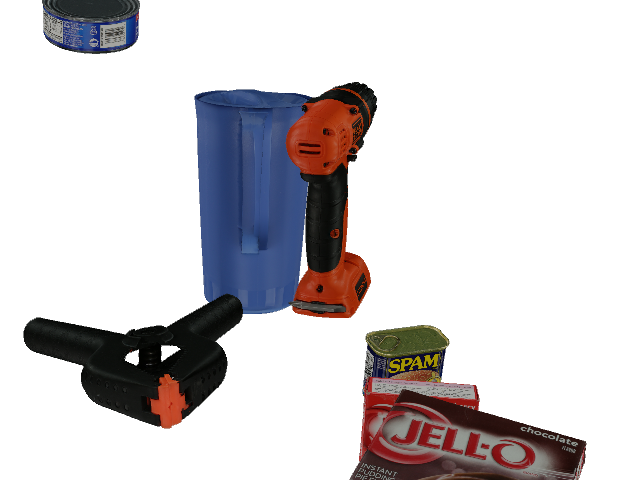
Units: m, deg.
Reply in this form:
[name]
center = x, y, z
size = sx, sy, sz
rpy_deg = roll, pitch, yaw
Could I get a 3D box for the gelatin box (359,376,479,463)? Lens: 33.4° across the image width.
[gelatin box]
center = 0.077, 0.149, 0.840
size = 0.089, 0.073, 0.030
rpy_deg = 4, 20, 2

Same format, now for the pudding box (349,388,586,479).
[pudding box]
center = 0.081, 0.133, 0.587
size = 0.114, 0.039, 0.089
rpy_deg = 16, 33, 17

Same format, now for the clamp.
[clamp]
center = -0.108, 0.076, 0.734
size = 0.164, 0.036, 0.210
rpy_deg = -9, 13, -21

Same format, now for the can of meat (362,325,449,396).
[can of meat]
center = 0.104, 0.159, 1.329
size = 0.102, 0.084, 0.057
rpy_deg = -5, 27, -21

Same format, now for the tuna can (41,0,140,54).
[tuna can]
center = -0.205, -0.199, 0.958
size = 0.086, 0.034, 0.086
rpy_deg = 5, 32, -4

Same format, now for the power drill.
[power drill]
center = 0.014, -0.039, 0.941
size = 0.057, 0.188, 0.184
rpy_deg = 4, 20, 16

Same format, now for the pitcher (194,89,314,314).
[pitcher]
center = -0.075, -0.043, 1.186
size = 0.145, 0.243, 0.148
rpy_deg = 15, 20, 39
